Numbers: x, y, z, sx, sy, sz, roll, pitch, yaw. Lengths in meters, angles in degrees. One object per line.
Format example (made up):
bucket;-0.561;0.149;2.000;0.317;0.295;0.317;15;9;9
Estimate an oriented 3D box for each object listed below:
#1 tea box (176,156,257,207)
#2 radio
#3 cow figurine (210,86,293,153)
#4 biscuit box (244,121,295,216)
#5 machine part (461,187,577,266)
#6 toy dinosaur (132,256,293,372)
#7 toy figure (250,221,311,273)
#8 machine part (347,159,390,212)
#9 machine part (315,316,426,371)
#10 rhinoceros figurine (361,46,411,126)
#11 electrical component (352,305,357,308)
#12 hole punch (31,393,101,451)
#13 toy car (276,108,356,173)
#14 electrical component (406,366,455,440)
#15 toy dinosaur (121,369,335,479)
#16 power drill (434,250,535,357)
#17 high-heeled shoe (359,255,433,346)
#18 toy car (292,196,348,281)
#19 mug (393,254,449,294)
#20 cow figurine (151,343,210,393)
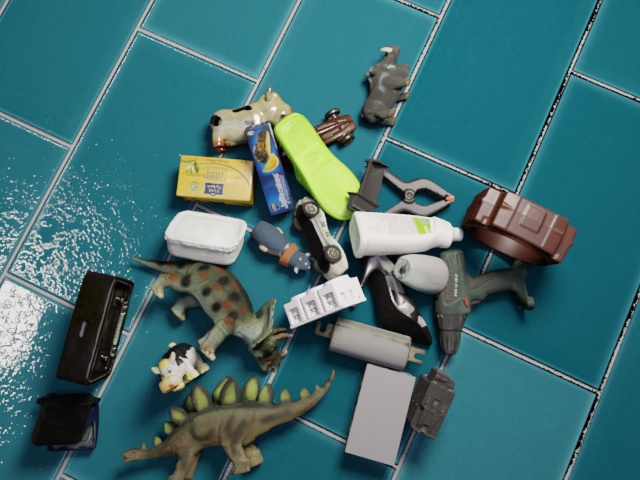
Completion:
tea box;-0.234;-0.134;1.232;0.170;0.068;0.098;3;82;1
radio;-0.480;0.187;1.162;0.073;0.131;0.229;13;83;3
cow figurine;-0.158;-0.279;1.245;0.195;0.085;0.127;-9;88;1
biscuit box;-0.111;-0.158;1.198;0.059;0.063;0.202;-17;107;0
machine part;0.411;-0.022;1.133;0.201;0.201;0.087;27;88;4
toy dinosaur;-0.229;0.126;1.177;0.192;0.131;0.405;-39;78;-16
toy figure;-0.086;0.018;1.213;0.154;0.058;0.064;40;92;1
machine part;0.107;-0.117;1.197;0.084;0.039;0.139;29;75;-28
machine part;0.107;0.226;1.169;0.243;0.079;0.079;15;83;3
rhinoceros figurine;0.155;-0.358;1.256;0.112;0.073;0.190;18;85;15
electrical component;0.047;0.111;1.214;0.063;0.021;0.094;-15;81;-1
hole punch;-0.543;0.398;1.167;0.142;0.092;0.116;-3;52;3
toy car;-0.012;-0.234;1.249;0.202;0.053;0.089;-26;79;-1
electrical component;0.232;0.336;1.132;0.058;0.115;0.134;25;83;0
toy dinosaur;-0.186;0.391;1.143;0.472;0.105;0.198;-11;79;-5
power drill;0.354;0.131;1.181;0.207;0.086;0.232;-8;79;8
high-heeled shoe;0.178;0.115;1.203;0.248;0.086;0.145;44;49;-14
toy car;-0.002;-0.004;1.190;0.056;0.073;0.202;-12;65;-33
mug;0.207;0.062;1.159;0.080;0.107;0.110;-59;43;20
cow figurine;-0.301;0.262;1.129;0.068;0.167;0.098;-33;84;2
